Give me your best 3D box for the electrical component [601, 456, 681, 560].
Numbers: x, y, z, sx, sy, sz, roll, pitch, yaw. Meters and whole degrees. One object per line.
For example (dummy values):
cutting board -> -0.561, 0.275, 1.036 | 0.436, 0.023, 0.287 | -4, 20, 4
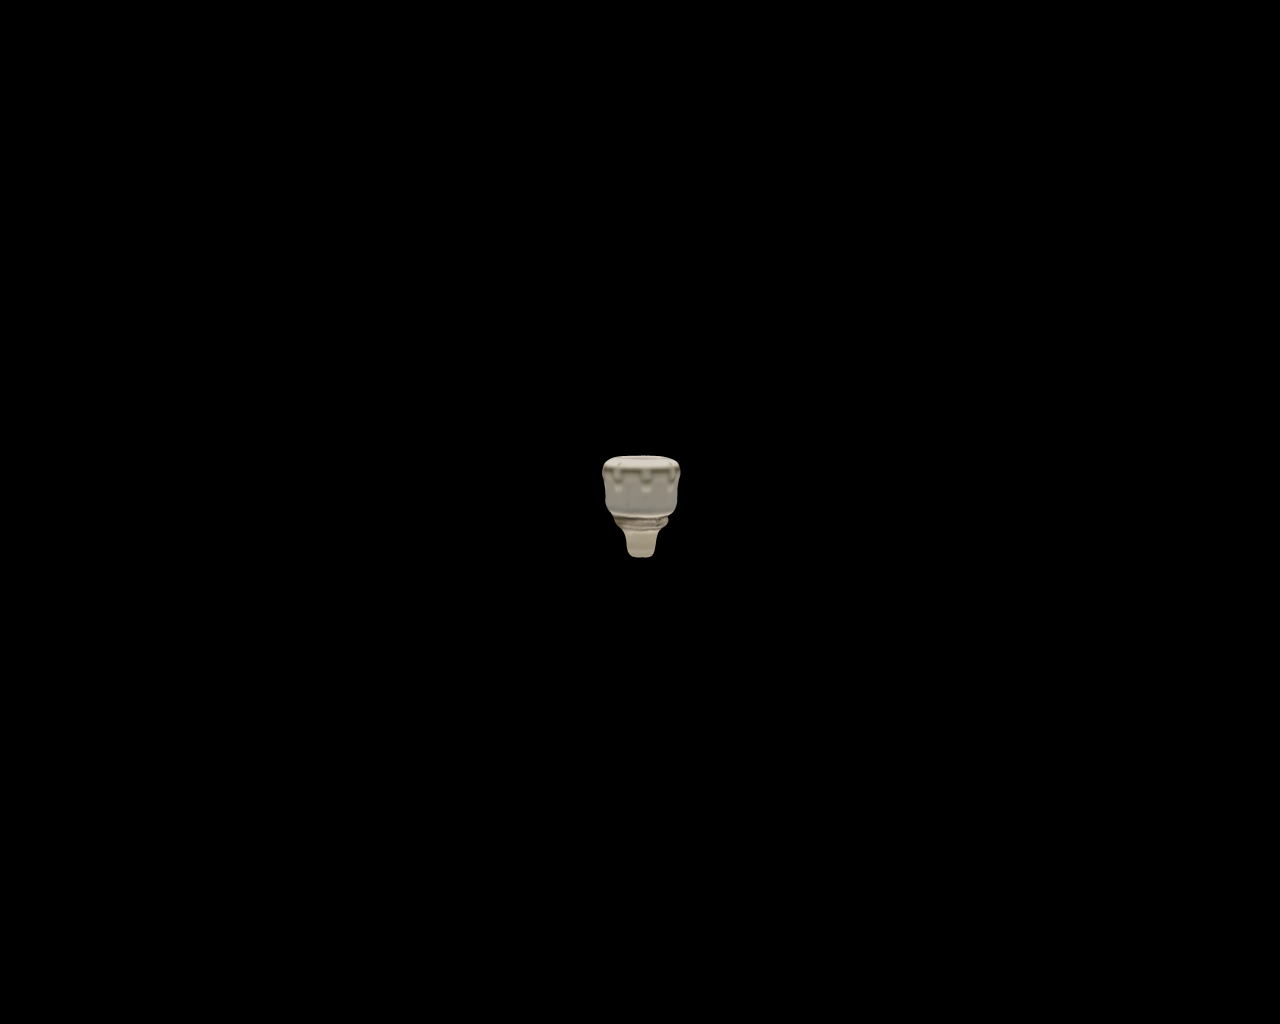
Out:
electrical component -> 0.001, -0.003, 0.650 | 0.048, 0.062, 0.048 | 0, 6, 0
